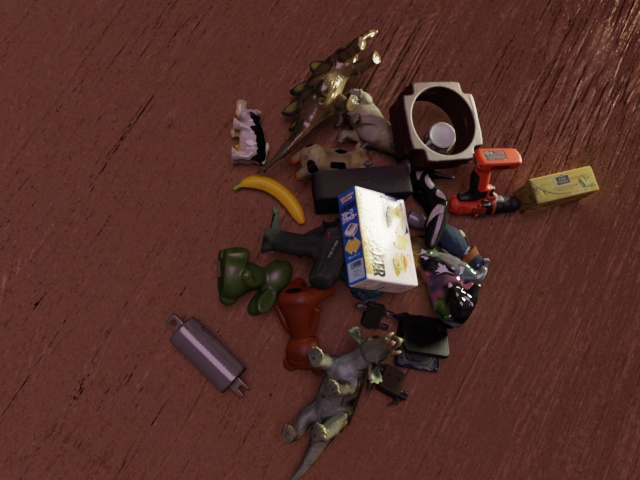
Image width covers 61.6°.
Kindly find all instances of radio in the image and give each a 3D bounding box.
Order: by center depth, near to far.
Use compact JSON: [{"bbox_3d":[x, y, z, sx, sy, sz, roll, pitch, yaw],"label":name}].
[{"bbox_3d":[0.095,-0.118,1.292,0.230,0.131,0.073,-4,76,-5],"label":"radio"}]

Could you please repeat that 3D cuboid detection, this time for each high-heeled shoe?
[{"bbox_3d":[0.238,-0.091,1.301,0.145,0.086,0.249,10,57,18],"label":"high-heeled shoe"}]

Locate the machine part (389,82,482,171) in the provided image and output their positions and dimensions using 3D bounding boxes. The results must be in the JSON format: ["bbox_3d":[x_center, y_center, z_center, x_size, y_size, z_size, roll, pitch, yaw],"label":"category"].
[{"bbox_3d":[0.276,-0.272,1.295,0.201,0.087,0.201,-8,81,-21],"label":"machine part"}]

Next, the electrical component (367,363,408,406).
[{"bbox_3d":[0.154,0.331,1.231,0.102,0.045,0.078,24,47,-1],"label":"electrical component"}]

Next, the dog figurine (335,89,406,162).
[{"bbox_3d":[0.149,-0.295,1.373,0.190,0.121,0.172,15,63,-23],"label":"dog figurine"}]

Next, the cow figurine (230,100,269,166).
[{"bbox_3d":[-0.174,-0.269,1.341,0.098,0.068,0.167,4,79,-10],"label":"cow figurine"}]

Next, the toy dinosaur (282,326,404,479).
[{"bbox_3d":[0.037,0.345,1.165,0.131,0.192,0.404,37,110,38],"label":"toy dinosaur"}]

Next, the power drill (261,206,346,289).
[{"bbox_3d":[-0.020,-0.009,1.220,0.207,0.086,0.232,19,59,-4],"label":"power drill"}]

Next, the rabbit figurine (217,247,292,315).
[{"bbox_3d":[-0.143,0.091,1.232,0.170,0.121,0.159,1,79,-20],"label":"rabbit figurine"}]

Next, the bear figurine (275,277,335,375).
[{"bbox_3d":[-0.029,0.197,1.223,0.120,0.132,0.195,-3,106,33],"label":"bear figurine"}]

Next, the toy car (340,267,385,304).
[{"bbox_3d":[0.101,0.064,1.263,0.109,0.103,0.161,-39,84,-14],"label":"toy car"}]

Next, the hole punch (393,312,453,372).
[{"bbox_3d":[0.233,0.240,1.247,0.142,0.092,0.116,9,45,0],"label":"hole punch"}]

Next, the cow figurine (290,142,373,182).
[{"bbox_3d":[0.041,-0.189,1.302,0.195,0.127,0.085,5,66,-34],"label":"cow figurine"}]

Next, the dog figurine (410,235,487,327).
[{"bbox_3d":[0.263,0.084,1.265,0.219,0.108,0.191,26,58,7],"label":"dog figurine"}]

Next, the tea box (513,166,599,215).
[{"bbox_3d":[0.592,-0.124,1.353,0.170,0.098,0.068,-14,78,-10],"label":"tea box"}]

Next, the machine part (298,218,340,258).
[{"bbox_3d":[-0.003,-0.004,1.293,0.139,0.039,0.084,-22,48,-3],"label":"machine part"}]

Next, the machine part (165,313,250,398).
[{"bbox_3d":[-0.249,0.254,1.198,0.243,0.079,0.079,43,77,7],"label":"machine part"}]

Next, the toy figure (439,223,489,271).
[{"bbox_3d":[0.350,0.024,1.316,0.154,0.064,0.058,44,40,2],"label":"toy figure"}]

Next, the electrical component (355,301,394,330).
[{"bbox_3d":[0.123,0.178,1.262,0.094,0.021,0.063,17,107,-9],"label":"electrical component"}]

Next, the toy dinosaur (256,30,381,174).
[{"bbox_3d":[0.004,-0.347,1.309,0.105,0.199,0.471,44,71,-28],"label":"toy dinosaur"}]
